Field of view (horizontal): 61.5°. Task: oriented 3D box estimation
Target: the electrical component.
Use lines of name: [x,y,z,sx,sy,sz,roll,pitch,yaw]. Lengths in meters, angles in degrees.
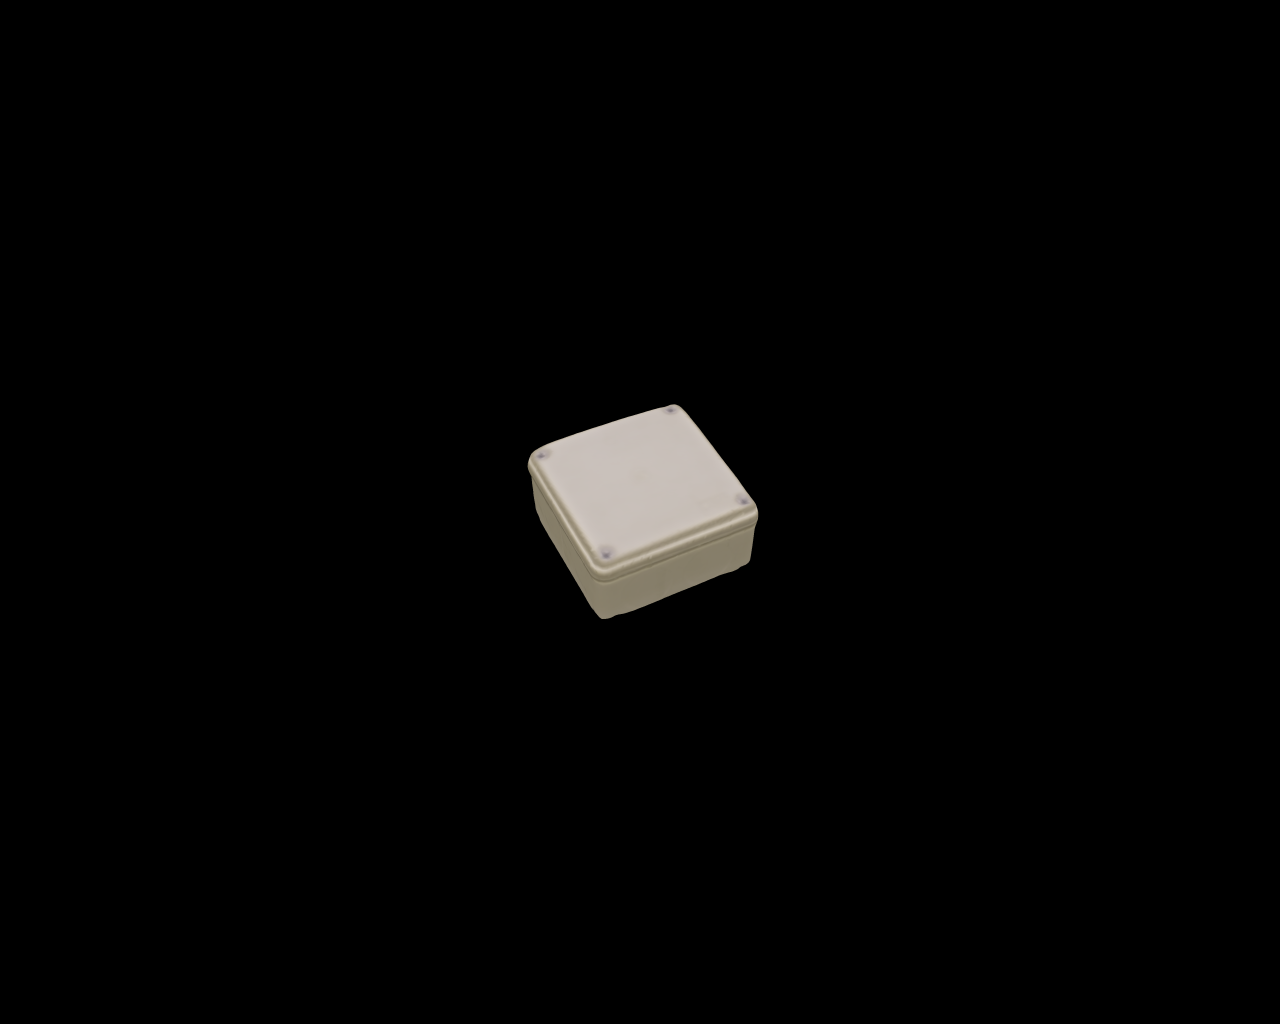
electrical component: [0.001,-0.003,0.650,0.109,0.056,0.109,-20,50,-17]
